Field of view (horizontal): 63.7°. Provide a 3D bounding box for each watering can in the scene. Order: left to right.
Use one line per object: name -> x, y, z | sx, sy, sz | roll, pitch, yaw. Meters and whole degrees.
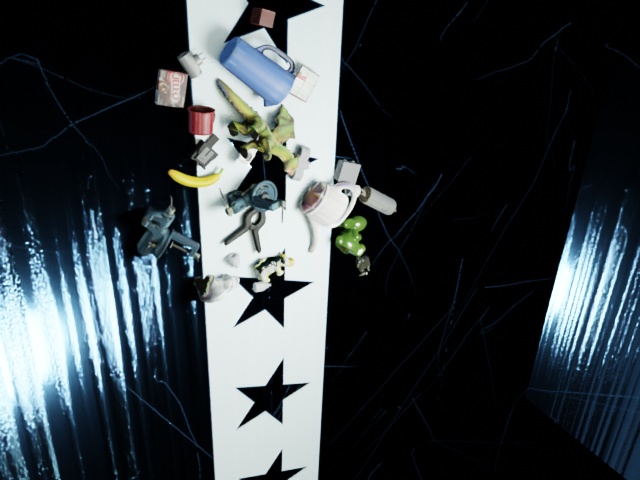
watering can -> 0.006, -0.107, 2.118 | 0.222, 0.106, 0.345 | 29, 104, -37

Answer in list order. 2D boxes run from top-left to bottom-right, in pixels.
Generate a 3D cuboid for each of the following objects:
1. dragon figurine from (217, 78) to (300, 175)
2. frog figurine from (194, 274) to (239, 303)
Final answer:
dragon figurine -> -0.193, -0.412, 1.843 | 0.246, 0.121, 0.407 | -35, 105, -44
frog figurine -> -0.390, 0.189, 1.998 | 0.135, 0.125, 0.158 | -36, 146, 31
